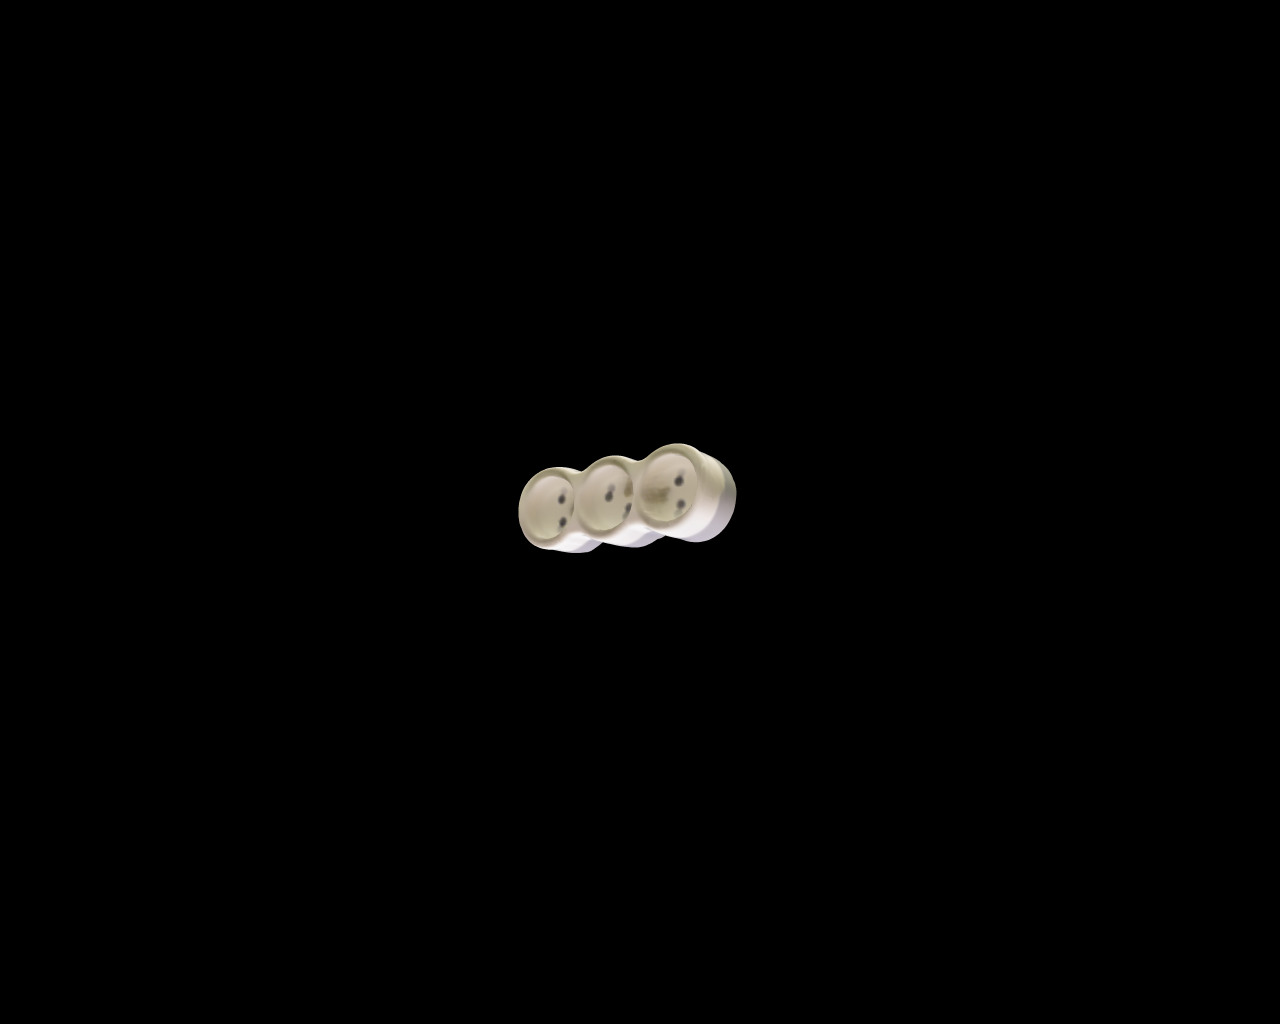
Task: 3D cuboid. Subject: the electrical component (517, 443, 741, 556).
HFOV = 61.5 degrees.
[{"bbox_3d":[0.001,-0.003,0.650,0.138,0.052,0.074,-8,-14,35],"label":"electrical component"}]
